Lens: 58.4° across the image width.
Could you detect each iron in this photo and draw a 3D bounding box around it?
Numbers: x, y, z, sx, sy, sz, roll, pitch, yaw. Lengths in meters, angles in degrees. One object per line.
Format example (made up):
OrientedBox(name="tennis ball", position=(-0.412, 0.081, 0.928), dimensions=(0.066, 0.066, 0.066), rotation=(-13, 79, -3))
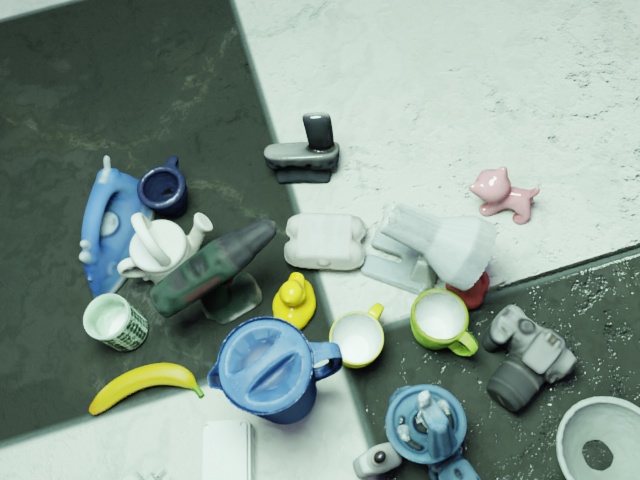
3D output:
OrientedBox(name="iron", position=(-0.397, -0.022, 1.059), dimensions=(0.118, 0.141, 0.258), rotation=(4, 67, 6))

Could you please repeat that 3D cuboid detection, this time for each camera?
OrientedBox(name="camera", position=(0.323, 0.197, 0.932), dimensions=(0.143, 0.101, 0.137), rotation=(39, 74, 19))

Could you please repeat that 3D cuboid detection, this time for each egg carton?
OrientedBox(name="egg carton", position=(0.010, 0.004, 1.057), dimensions=(0.150, 0.069, 0.107), rotation=(1, 66, 5))

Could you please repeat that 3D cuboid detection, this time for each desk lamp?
OrientedBox(name="desk lamp", position=(0.175, 0.016, 0.961), dimensions=(0.203, 0.214, 0.118), rotation=(18, 69, 12))

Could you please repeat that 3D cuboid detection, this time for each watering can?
OrientedBox(name="watering can", position=(-0.274, 0.010, 1.007), dimensions=(0.100, 0.194, 0.173), rotation=(36, 74, 18))

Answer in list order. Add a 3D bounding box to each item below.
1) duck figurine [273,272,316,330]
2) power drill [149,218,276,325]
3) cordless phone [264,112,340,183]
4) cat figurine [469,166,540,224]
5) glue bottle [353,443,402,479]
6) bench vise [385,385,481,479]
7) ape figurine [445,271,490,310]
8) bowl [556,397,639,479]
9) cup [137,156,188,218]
OrientedBox(name="duck figurine", position=(-0.049, 0.106, 1.008), dimensions=(0.077, 0.086, 0.104), rotation=(13, 68, 10))
OrientedBox(name="power drill", position=(-0.163, 0.064, 0.967), dimensions=(0.230, 0.208, 0.075), rotation=(-31, 67, -9))
OrientedBox(name="cordless phone", position=(-0.037, -0.189, 1.082), dimensions=(0.147, 0.185, 0.094), rotation=(-4, 66, 3))
OrientedBox(name="cat figurine", position=(0.336, -0.090, 1.049), dimensions=(0.127, 0.118, 0.067), rotation=(11, 68, 9))
OrientedBox(name="glue bottle", position=(0.086, 0.328, 0.853), dimensions=(0.078, 0.173, 0.037), rotation=(-22, 66, -5))
OrientedBox(name="bench vise", position=(0.185, 0.290, 0.836), dimensions=(0.207, 0.220, 0.121), rotation=(38, 74, 19))
OrientedBox(name="ape figurine", position=(0.259, 0.076, 0.995), dimensions=(0.077, 0.092, 0.076), rotation=(3, 66, 6))
OrientedBox(name="bowl", position=(0.439, 0.331, 0.880), dimensions=(0.167, 0.075, 0.167), rotation=(-1, 66, 4))
OrientedBox(name="cup", position=(-0.290, -0.095, 1.109), dimensions=(0.091, 0.095, 0.118), rotation=(10, 67, 9))
